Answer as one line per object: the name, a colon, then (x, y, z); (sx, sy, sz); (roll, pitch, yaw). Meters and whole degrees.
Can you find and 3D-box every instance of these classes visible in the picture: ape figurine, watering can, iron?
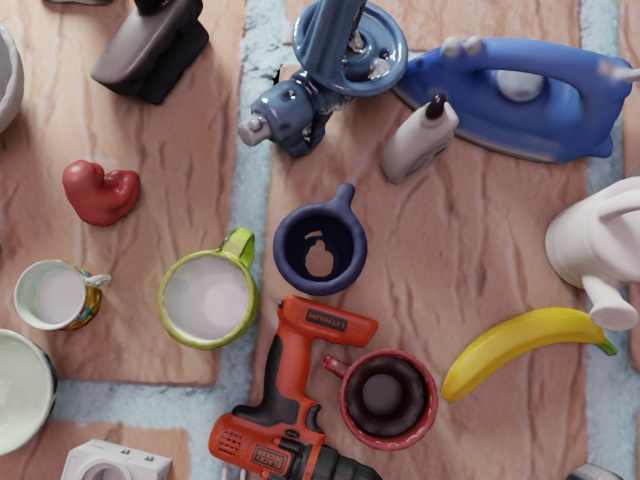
ape figurine: (-0.238, -0.056, 0.603); (0.077, 0.092, 0.076); (25, 82, 4)
watering can: (0.298, -0.001, 0.542); (0.101, 0.194, 0.173); (1, 81, 1)
iron: (0.200, -0.168, 0.595); (0.258, 0.141, 0.119); (12, 81, 2)

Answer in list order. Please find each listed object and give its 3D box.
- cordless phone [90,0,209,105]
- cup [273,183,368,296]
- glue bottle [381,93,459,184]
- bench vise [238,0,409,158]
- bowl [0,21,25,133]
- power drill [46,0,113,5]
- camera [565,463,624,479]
cordless phone: (-0.192, -0.234, 0.584); (0.094, 0.185, 0.148); (29, 82, 5)
cup: (0.005, 0.002, 0.592); (0.091, 0.095, 0.118); (23, 82, 4)
glue bottle: (0.104, -0.107, 0.569); (0.078, 0.173, 0.037); (-31, 82, -4)
bench vise: (0.013, -0.169, 0.556); (0.121, 0.220, 0.207); (30, 82, 5)
bowl: (-0.396, -0.167, 0.630); (0.167, 0.075, 0.167); (0, 81, 0)
power drill: (-0.294, -0.335, 0.589); (0.229, 0.208, 0.076); (3, 81, 1)
camera: (0.275, 0.313, 0.539); (0.137, 0.101, 0.143); (42, 83, 6)
